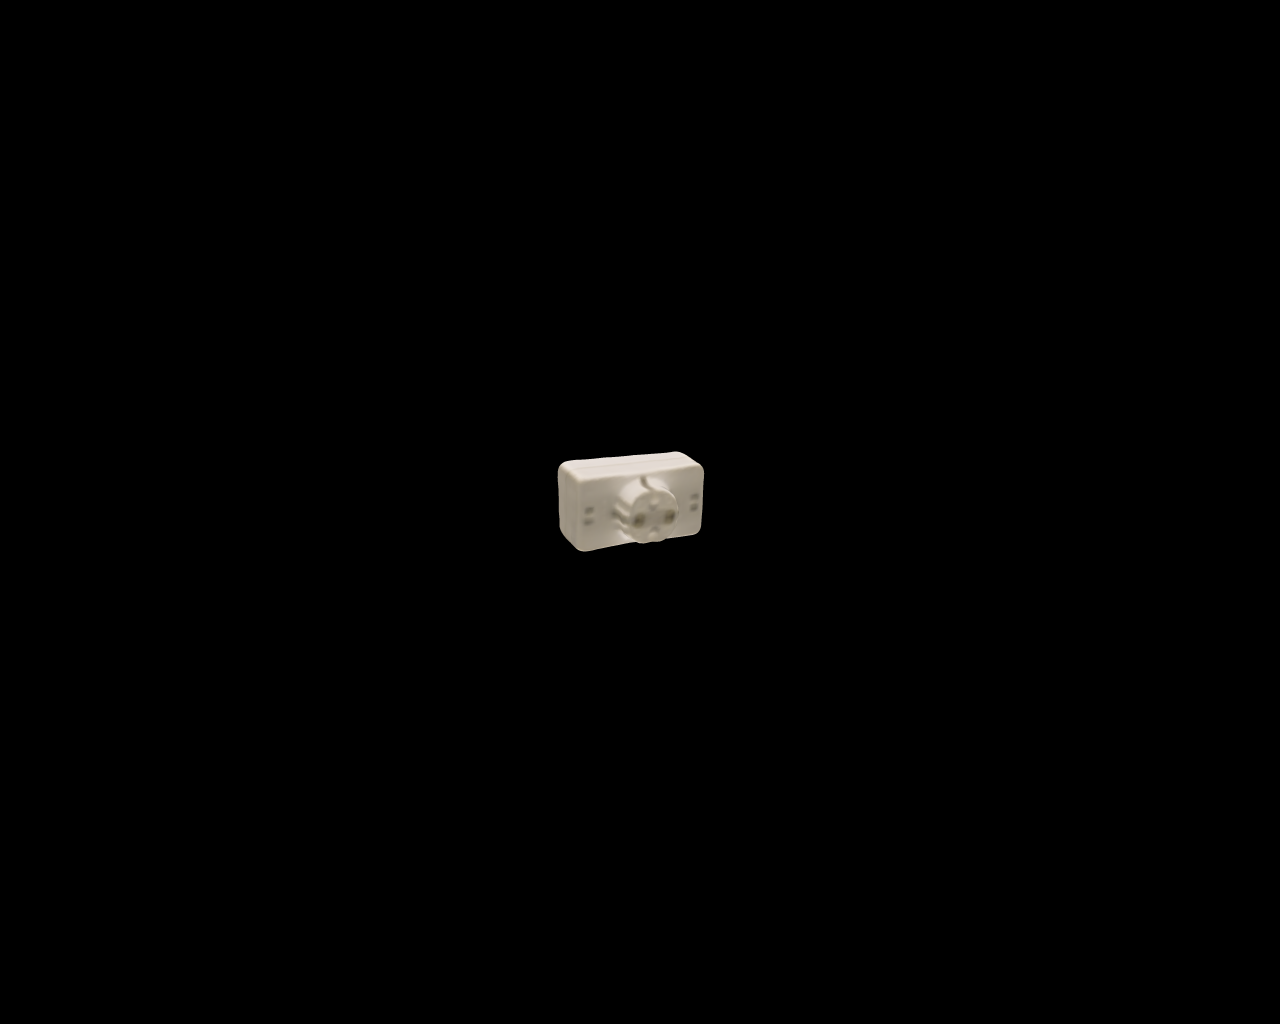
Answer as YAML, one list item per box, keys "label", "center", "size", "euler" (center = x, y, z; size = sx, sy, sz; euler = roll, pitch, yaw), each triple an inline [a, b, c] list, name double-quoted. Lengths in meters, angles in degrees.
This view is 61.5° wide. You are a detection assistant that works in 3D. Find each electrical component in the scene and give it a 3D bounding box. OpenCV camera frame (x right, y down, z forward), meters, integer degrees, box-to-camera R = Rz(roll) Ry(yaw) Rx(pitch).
- label: "electrical component"
  center: [0.001, -0.003, 0.650]
  size: [0.083, 0.047, 0.076]
  euler: [-7, 20, -20]
